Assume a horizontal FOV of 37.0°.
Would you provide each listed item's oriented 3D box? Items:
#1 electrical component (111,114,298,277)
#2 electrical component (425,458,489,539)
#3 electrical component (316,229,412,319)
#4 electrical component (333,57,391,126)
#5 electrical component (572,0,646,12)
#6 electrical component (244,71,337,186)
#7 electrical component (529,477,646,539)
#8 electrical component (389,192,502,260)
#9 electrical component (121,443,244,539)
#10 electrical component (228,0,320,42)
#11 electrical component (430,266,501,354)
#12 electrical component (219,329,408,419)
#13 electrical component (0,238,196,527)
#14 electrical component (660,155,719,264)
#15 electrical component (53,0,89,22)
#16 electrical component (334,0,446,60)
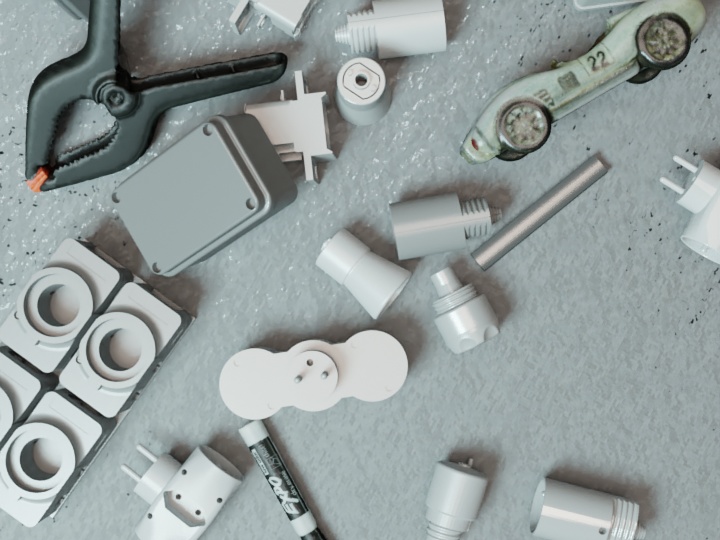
[{"bbox_3d":[-0.113,-0.054,0.775,0.113,0.057,0.078,-31,88,26],"label":"electrical component"},{"bbox_3d":[0.067,0.177,0.796,0.040,0.040,0.078,17,89,1],"label":"electrical component"},{"bbox_3d":[0.000,0.000,0.802,0.065,0.044,0.044,38,89,6],"label":"electrical component"},{"bbox_3d":[0.001,-0.133,0.793,0.044,0.065,0.044,0,88,1],"label":"electrical component"},{"bbox_3d":[0.209,-0.257,0.798,0.109,0.056,0.108,-8,88,1],"label":"electrical component"},{"bbox_3d":[-0.052,-0.104,0.805,0.064,0.042,0.081,-6,88,2],"label":"electrical component"},{"bbox_3d":[0.170,0.184,0.792,0.081,0.043,0.043,14,89,1],"label":"electrical component"},{"bbox_3d":[0.065,-0.035,0.800,0.081,0.043,0.043,-10,88,1],"label":"electrical component"},{"bbox_3d":[-0.140,0.162,0.798,0.079,0.043,0.077,38,89,2],"label":"electrical component"},{"bbox_3d":[-0.063,-0.209,0.808,0.064,0.042,0.081,31,90,0],"label":"electrical component"},{"bbox_3d":[0.074,0.028,0.799,0.043,0.043,0.062,-27,87,0],"label":"electrical component"},{"bbox_3d":[-0.034,0.077,0.783,0.138,0.073,0.052,-9,88,1],"label":"electrical component"},{"bbox_3d":[-0.222,0.081,0.793,0.105,0.060,0.186,36,89,2],"label":"electrical component"},{"bbox_3d":[0.261,-0.055,0.798,0.079,0.044,0.077,32,89,2],"label":"electrical component"},{"bbox_3d":[-0.209,-0.234,0.775,0.057,0.113,0.078,36,89,4],"label":"electrical component"},{"bbox_3d":[0.021,-0.181,0.805,0.081,0.043,0.043,-7,88,1],"label":"electrical component"}]
